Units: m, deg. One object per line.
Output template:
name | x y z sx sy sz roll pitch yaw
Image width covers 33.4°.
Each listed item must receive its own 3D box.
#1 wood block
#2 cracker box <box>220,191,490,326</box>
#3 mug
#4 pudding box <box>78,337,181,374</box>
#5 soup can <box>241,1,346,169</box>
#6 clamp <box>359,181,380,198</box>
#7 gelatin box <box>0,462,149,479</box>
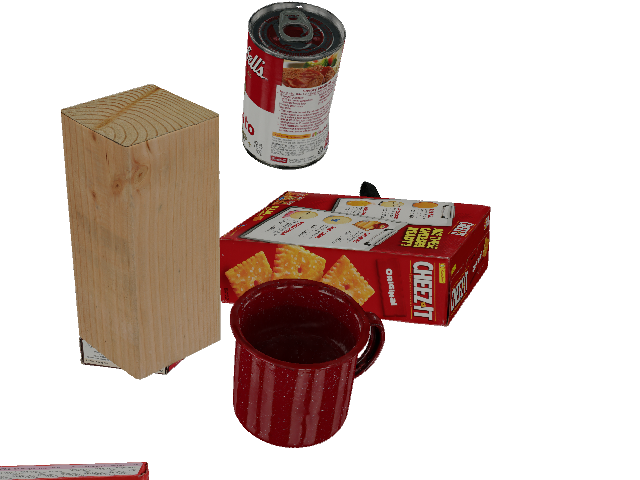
wood block | -0.141 -0.007 0.857 0.090 0.206 0.090 -24 39 -38
cracker box | 0.035 0.013 0.987 0.214 0.072 0.164 5 20 20
mug | -0.007 0.082 0.731 0.117 0.081 0.093 -16 41 -29
pudding box | -0.214 0.121 1.262 0.114 0.039 0.090 3 14 16
soup can | -0.021 -0.110 0.769 0.068 0.068 0.102 4 -45 -4
clamp | 0.067 0.013 1.248 0.164 0.036 0.210 -22 52 -39
gelatin box | -0.134 0.157 0.561 0.089 0.073 0.030 -1 4 -2
